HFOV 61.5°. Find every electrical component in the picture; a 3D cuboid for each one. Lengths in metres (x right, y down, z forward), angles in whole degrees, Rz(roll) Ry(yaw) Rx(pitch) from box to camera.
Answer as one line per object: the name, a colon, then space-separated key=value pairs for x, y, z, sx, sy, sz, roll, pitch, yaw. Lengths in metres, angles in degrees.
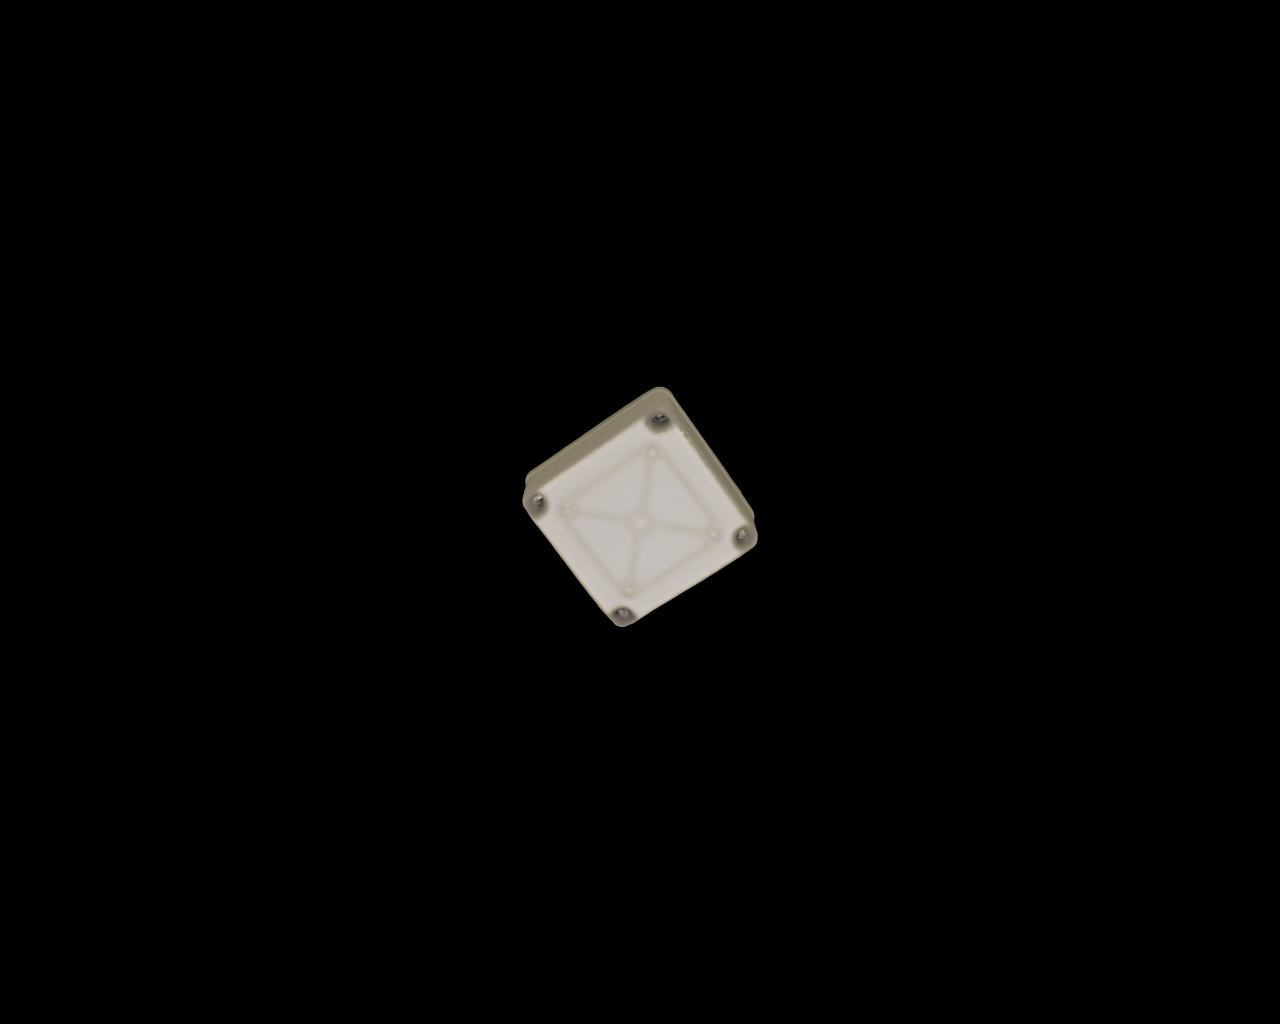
electrical component: x=0.001 y=-0.003 z=0.650 sx=0.108 sy=0.108 sz=0.056 roll=-33 pitch=16 yaw=11
